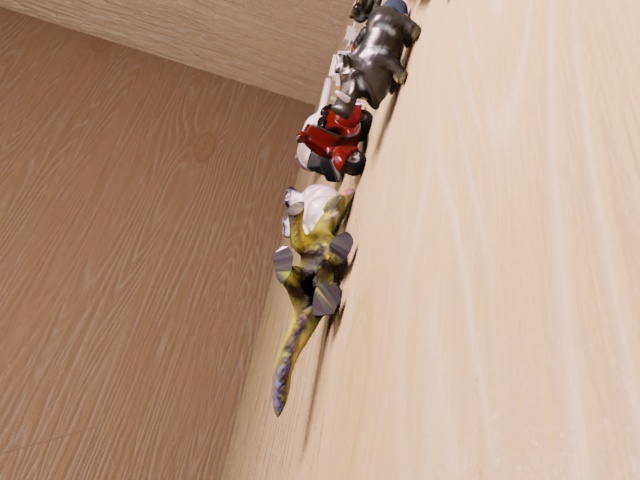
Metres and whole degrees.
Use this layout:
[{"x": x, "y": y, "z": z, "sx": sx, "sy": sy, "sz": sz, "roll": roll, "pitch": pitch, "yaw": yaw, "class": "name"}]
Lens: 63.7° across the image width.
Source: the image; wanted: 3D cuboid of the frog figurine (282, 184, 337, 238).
[{"x": 0.003, "y": -0.055, "z": 1.089, "sx": 0.159, "sy": 0.121, "sz": 0.140, "roll": -1, "pitch": 59, "yaw": 45, "class": "frog figurine"}]

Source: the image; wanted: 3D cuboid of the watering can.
[{"x": -0.009, "y": -0.387, "z": 1.801, "sx": 0.219, "sy": 0.104, "sz": 0.356, "roll": 115, "pitch": 168, "yaw": -55, "class": "watering can"}]

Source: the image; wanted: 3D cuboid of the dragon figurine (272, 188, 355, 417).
[{"x": -0.009, "y": 0.085, "z": 0.886, "sx": 0.239, "sy": 0.122, "sz": 0.416, "roll": 71, "pitch": -147, "yaw": -71, "class": "dragon figurine"}]
